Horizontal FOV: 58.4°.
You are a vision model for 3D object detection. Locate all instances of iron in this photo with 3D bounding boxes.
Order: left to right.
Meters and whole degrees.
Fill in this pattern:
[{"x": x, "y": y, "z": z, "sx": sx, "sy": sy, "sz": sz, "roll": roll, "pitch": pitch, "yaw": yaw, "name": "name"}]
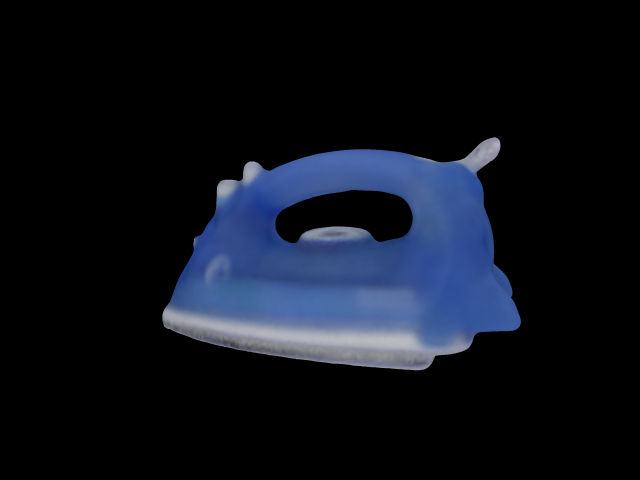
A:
[{"x": 0.004, "y": 0.001, "z": 0.400, "sx": 0.257, "sy": 0.141, "sz": 0.119, "roll": 2, "pitch": 7, "yaw": 14, "name": "iron"}]
